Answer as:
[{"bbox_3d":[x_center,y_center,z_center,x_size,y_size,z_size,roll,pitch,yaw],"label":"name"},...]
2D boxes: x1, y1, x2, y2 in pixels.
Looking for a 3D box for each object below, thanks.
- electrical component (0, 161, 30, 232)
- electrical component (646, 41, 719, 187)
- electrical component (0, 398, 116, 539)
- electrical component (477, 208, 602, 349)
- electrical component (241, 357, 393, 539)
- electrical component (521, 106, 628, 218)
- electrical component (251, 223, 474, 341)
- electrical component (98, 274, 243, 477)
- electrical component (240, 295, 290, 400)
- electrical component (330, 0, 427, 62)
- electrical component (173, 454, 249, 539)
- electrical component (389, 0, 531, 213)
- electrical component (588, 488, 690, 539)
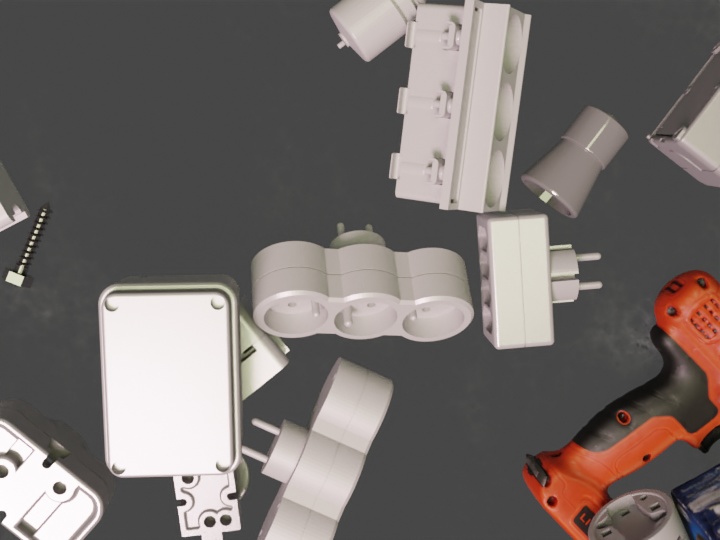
[{"bbox_3d":[-0.255,-0.058,0.660,0.056,0.050,0.089,-28,98,1],"label":"electrical component"},{"bbox_3d":[0.240,-0.101,0.675,0.061,0.061,0.096,36,94,-7],"label":"electrical component"},{"bbox_3d":[-0.206,0.130,0.684,0.095,0.059,0.053,41,94,-8],"label":"electrical component"},{"bbox_3d":[0.118,0.003,0.690,0.076,0.047,0.083,-5,98,-2],"label":"electrical component"},{"bbox_3d":[-0.039,0.118,0.682,0.074,0.052,0.138,25,77,-5],"label":"electrical component"},{"bbox_3d":[0.139,-0.071,0.685,0.044,0.044,0.065,38,90,-7],"label":"electrical component"},{"bbox_3d":[0.000,0.000,0.680,0.138,0.052,0.073,2,54,-13],"label":"electrical component"},{"bbox_3d":[-0.109,0.061,0.628,0.078,0.057,0.113,-1,98,-2],"label":"electrical component"},{"bbox_3d":[-0.097,0.061,0.685,0.089,0.050,0.055,-39,98,3],"label":"electrical component"},{"bbox_3d":[0.018,-0.164,0.666,0.078,0.040,0.040,-38,98,2],"label":"electrical component"},{"bbox_3d":[-0.096,0.138,0.693,0.048,0.055,0.066,-7,98,-2],"label":"electrical component"},{"bbox_3d":[0.061,-0.100,0.661,0.063,0.079,0.121,10,98,25],"label":"electrical component"},{"bbox_3d":[0.174,0.169,0.655,0.055,0.055,0.047,-30,106,1],"label":"electrical component"}]
